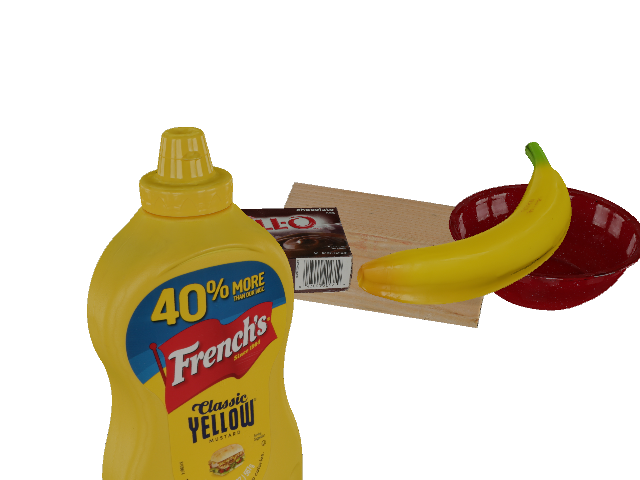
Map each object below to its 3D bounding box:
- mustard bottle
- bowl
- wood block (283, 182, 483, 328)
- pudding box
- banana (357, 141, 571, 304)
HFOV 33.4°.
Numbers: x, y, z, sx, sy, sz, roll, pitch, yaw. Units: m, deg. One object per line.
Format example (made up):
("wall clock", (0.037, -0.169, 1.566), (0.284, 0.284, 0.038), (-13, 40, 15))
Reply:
("mustard bottle", (-0.057, 0.043, 0.492), (0.096, 0.192, 0.058), (-12, 21, -28))
("bowl", (0.186, 0.011, 0.896), (0.162, 0.055, 0.162), (0, 30, 0))
("wood block", (0.063, 0.014, 1.073), (0.206, 0.090, 0.090), (9, 29, 5))
("pudding box", (-0.035, 0.007, 0.889), (0.113, 0.039, 0.090), (1, 29, -9))
("banana", (0.108, 0.000, 0.687), (0.070, 0.037, 0.197), (35, 47, 26))
